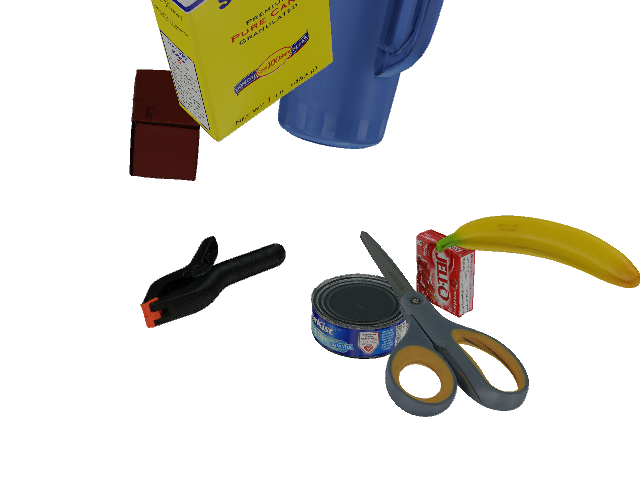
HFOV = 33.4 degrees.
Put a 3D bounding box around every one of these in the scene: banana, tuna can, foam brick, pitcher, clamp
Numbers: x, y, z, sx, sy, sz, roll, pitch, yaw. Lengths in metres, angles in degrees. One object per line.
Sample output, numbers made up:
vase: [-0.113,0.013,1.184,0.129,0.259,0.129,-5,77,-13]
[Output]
banana: [0.215,0.008,1.040,0.198,0.037,0.069,9,47,23]
tuna can: [0.034,0.064,0.907,0.086,0.034,0.086,1,29,-1]
foam brick: [-0.120,-0.091,0.831,0.053,0.051,0.078,4,39,-7]
pitcher: [0.038,-0.213,1.021,0.145,0.243,0.149,11,18,0]
clamp: [-0.119,0.041,1.152,0.120,0.039,0.171,-5,26,35]

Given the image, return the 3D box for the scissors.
scissors: [0.052,0.054,0.710,0.096,0.016,0.202,-19,39,-30]

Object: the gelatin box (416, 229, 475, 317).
gelatin box: [0.151,0.039,1.302,0.030,0.089,0.073,-23,34,-34]

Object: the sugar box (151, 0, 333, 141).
sugar box: [-0.042,-0.138,0.564,0.093,0.048,0.176,-38,-23,-16]
